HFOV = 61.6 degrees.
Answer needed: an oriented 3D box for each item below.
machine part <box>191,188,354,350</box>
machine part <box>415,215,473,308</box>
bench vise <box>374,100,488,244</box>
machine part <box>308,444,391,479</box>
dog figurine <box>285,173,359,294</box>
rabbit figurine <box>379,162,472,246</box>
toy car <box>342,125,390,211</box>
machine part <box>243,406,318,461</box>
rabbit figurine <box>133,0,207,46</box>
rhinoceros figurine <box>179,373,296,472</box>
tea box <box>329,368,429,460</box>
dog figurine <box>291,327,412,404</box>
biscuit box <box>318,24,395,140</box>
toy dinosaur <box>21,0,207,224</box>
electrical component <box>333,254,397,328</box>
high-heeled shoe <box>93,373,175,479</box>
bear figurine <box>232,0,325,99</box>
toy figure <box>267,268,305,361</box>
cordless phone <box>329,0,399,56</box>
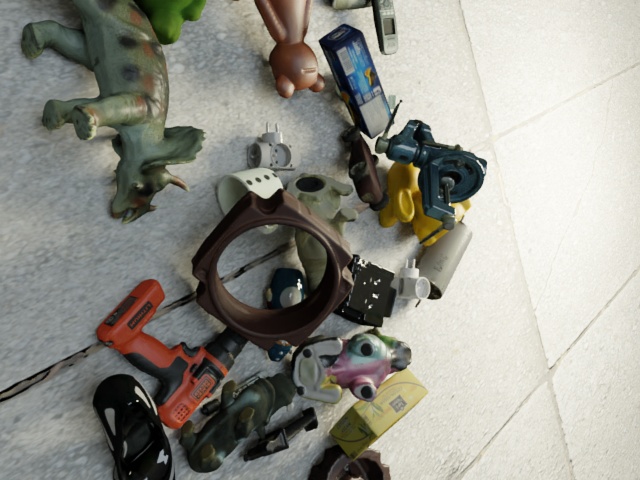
[{"bbox_3d":[-0.067,0.044,0.780,0.201,0.087,0.201,39,102,-19],"label":"machine part"},{"bbox_3d":[0.257,0.040,1.137,0.079,0.079,0.243,50,60,-27],"label":"machine part"},{"bbox_3d":[0.204,-0.117,0.970,0.223,0.129,0.241,22,46,-16],"label":"bench vise"},{"bbox_3d":[0.051,0.454,0.965,0.179,0.056,0.179,3,85,-39],"label":"machine part"},{"bbox_3d":[-0.005,-0.001,0.930,0.121,0.172,0.190,-2,132,-4],"label":"dog figurine"},{"bbox_3d":[0.190,-0.080,1.084,0.162,0.122,0.173,-38,98,-24],"label":"rabbit figurine"},{"bbox_3d":[0.076,-0.131,0.966,0.089,0.053,0.202,48,21,-33],"label":"toy car"},{"bbox_3d":[-0.056,0.317,0.876,0.139,0.084,0.039,-14,65,-50],"label":"machine part"},{"bbox_3d":[-0.177,-0.362,0.733,0.159,0.170,0.121,-47,117,-30],"label":"rabbit figurine"},{"bbox_3d":[-0.116,0.271,0.805,0.190,0.073,0.111,-38,138,-25],"label":"rhinoceros figurine"},{"bbox_3d":[0.108,0.308,0.969,0.169,0.098,0.068,-18,58,-47],"label":"tea box"},{"bbox_3d":[0.062,0.213,0.961,0.219,0.192,0.108,5,81,-74],"label":"dog figurine"},{"bbox_3d":[0.068,-0.278,0.957,0.059,0.063,0.202,-35,133,-4],"label":"biscuit box"},{"bbox_3d":[-0.263,-0.229,0.700,0.192,0.131,0.404,-12,92,-52],"label":"toy dinosaur"},{"bbox_3d":[0.084,0.099,1.006,0.134,0.058,0.115,24,75,-36],"label":"electrical component"},{"bbox_3d":[-0.220,0.277,0.689,0.086,0.145,0.248,-33,107,-35],"label":"high-heeled shoe"},{"bbox_3d":[-0.063,-0.338,0.883,0.120,0.132,0.195,-27,124,-36],"label":"bear figurine"},{"bbox_3d":[-0.061,0.124,0.886,0.064,0.058,0.154,6,82,5],"label":"toy figure"},{"bbox_3d":[0.086,-0.437,1.015,0.146,0.089,0.184,-25,108,-38],"label":"cordless phone"}]
